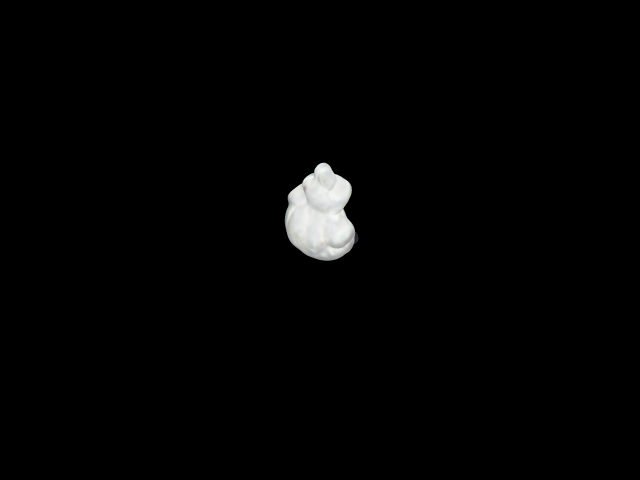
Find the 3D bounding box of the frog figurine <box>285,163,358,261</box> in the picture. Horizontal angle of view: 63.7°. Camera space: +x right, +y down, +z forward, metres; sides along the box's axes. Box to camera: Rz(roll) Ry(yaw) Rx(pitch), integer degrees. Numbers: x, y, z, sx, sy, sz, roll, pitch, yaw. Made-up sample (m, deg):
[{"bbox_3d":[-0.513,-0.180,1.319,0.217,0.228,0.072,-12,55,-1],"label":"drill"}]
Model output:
[{"bbox_3d":[0.003,-0.043,0.850,0.123,0.139,0.156,-30,-22,-13],"label":"frog figurine"}]
